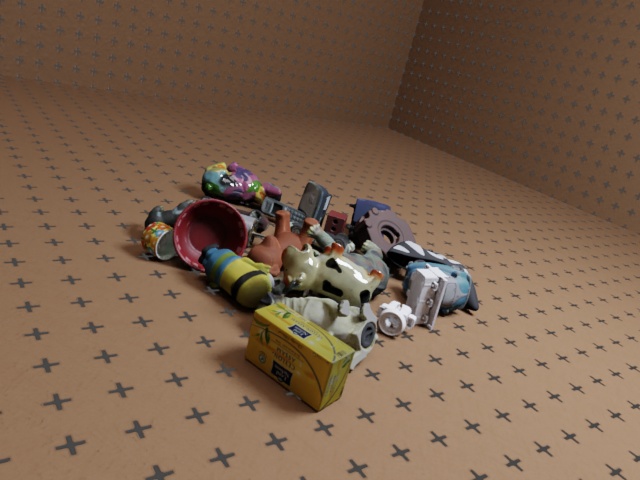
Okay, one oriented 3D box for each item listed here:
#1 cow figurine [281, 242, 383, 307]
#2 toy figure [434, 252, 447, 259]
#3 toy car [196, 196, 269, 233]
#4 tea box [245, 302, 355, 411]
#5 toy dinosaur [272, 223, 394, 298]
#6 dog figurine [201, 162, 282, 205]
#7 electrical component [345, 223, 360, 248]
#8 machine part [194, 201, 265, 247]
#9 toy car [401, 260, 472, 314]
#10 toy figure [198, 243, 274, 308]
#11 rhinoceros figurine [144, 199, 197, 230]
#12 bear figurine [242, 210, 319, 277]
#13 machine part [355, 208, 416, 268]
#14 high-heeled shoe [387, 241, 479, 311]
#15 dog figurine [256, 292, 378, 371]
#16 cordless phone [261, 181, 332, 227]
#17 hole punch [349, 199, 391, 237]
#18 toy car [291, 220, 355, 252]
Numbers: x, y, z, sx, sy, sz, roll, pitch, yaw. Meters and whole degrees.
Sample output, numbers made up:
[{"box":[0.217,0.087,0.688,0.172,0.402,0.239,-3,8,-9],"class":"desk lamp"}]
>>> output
[{"box":[0.011,0.072,1.030,0.195,0.127,0.085,32,-20,-11],"class":"cow figurine"},{"box":[0.332,0.086,1.441,0.064,0.057,0.155,-28,29,-1],"class":"toy figure"},{"box":[-0.233,-0.063,1.423,0.202,0.053,0.089,15,-13,4],"class":"toy car"},{"box":[-0.036,0.185,0.878,0.170,0.098,0.068,26,23,31],"class":"tea box"},{"box":[0.077,0.077,1.222,0.404,0.131,0.192,8,37,-36],"class":"toy dinosaur"},{"box":[-0.222,-0.147,1.607,0.219,0.108,0.191,28,24,26],"class":"dog figurine"},{"box":[0.123,-0.007,1.529,0.102,0.078,0.045,20,44,29],"class":"electrical component"},{"box":[-0.247,-0.040,1.348,0.243,0.079,0.079,17,21,4],"class":"machine part"},{"box":[0.268,0.106,1.256,0.162,0.109,0.103,17,10,18],"class":"toy car"},{"box":[-0.176,0.075,1.098,0.180,0.082,0.089,31,43,21],"class":"toy figure"},{"box":[-0.315,-0.052,1.255,0.190,0.073,0.112,-9,12,1],"class":"rhinoceros figurine"},{"box":[-0.100,0.010,1.253,0.120,0.131,0.196,17,14,24],"class":"bear figurine"},{"box":[0.182,-0.006,1.464,0.179,0.056,0.179,18,51,-23],"class":"machine part"},{"box":[0.277,0.089,1.333,0.145,0.086,0.249,-4,39,-30],"class":"high-heeled shoe"},{"box":[-0.005,0.154,1.002,0.191,0.121,0.172,9,-23,40],"class":"dog figurine"},{"box":[-0.071,-0.108,1.539,0.184,0.146,0.089,23,14,14],"class":"cordless phone"},{"box":[0.151,-0.067,1.588,0.142,0.116,0.092,12,-21,3],"class":"hole punch"},{"box":[-0.003,-0.004,1.451,0.202,0.056,0.073,18,15,6],"class":"toy car"}]
